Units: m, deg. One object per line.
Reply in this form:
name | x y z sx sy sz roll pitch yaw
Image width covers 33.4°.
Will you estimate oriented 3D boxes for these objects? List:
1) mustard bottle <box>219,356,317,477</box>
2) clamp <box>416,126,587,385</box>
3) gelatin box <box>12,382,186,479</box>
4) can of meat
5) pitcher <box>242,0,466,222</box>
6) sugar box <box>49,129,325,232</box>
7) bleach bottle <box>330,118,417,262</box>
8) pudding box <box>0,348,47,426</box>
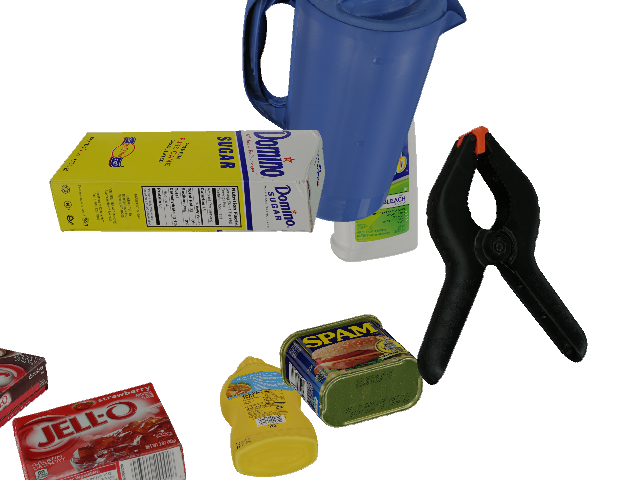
mustard bottle | -0.068 0.196 1.256 0.096 0.058 0.192 -9 29 -10
clamp | 0.104 0.013 0.712 0.120 0.171 0.039 -15 -4 -22
gelatin box | -0.132 0.123 0.632 0.089 0.030 0.073 -12 26 -18
can of meat | 0.027 0.113 0.927 0.102 0.057 0.084 -12 26 -22
pitcher | 0.019 -0.136 0.975 0.149 0.243 0.144 39 51 25
sugar box | -0.088 -0.043 0.745 0.176 0.048 0.093 -3 28 7
bleach bottle | 0.055 -0.106 1.183 0.102 0.251 0.068 -10 24 -12
pudding box | -0.317 0.130 0.960 0.114 0.039 0.090 7 22 20
